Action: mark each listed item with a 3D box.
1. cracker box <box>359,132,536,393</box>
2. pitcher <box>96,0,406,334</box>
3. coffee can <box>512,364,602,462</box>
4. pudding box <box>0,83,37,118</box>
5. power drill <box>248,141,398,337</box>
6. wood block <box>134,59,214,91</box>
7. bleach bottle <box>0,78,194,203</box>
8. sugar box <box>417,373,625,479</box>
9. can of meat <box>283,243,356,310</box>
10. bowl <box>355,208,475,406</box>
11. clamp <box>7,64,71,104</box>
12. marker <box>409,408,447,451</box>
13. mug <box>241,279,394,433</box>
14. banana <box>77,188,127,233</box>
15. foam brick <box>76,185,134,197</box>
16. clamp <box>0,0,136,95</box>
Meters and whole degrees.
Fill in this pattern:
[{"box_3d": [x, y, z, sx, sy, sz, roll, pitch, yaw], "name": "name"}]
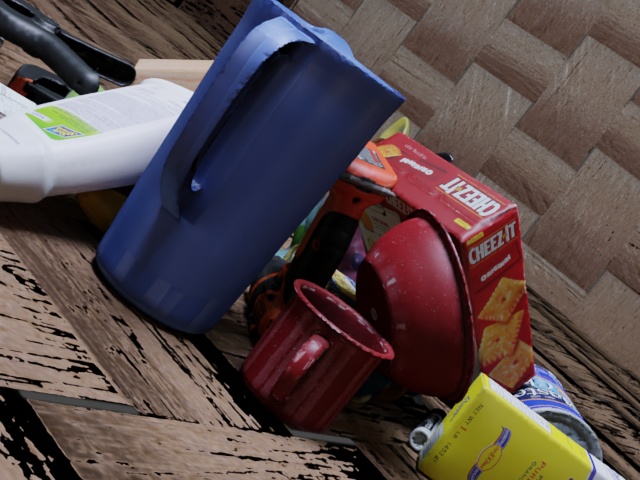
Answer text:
[{"box_3d": [0.113, 0.028, 0.976, 0.164, 0.072, 0.213, 39, -28, 44], "name": "cracker box"}, {"box_3d": [-0.062, -0.053, 0.783, 0.149, 0.243, 0.145, 31, 11, -29], "name": "pitcher"}, {"box_3d": [0.200, 0.185, 1.014, 0.103, 0.103, 0.140, 36, 9, -6], "name": "coffee can"}, {"box_3d": [-0.257, -0.094, 0.903, 0.113, 0.039, 0.090, 30, 13, -25], "name": "pudding box"}, {"box_3d": [-0.006, 0.001, 0.910, 0.057, 0.188, 0.184, 18, 18, -17], "name": "power drill"}, {"box_3d": [-0.120, -0.170, 1.303, 0.206, 0.090, 0.091, 0, 15, -6], "name": "wood block"}, {"box_3d": [-0.189, -0.073, 0.811, 0.103, 0.068, 0.250, 25, 25, 30], "name": "bleach bottle"}, {"box_3d": [0.177, 0.201, 0.886, 0.176, 0.093, 0.048, 37, 11, 0], "name": "sugar box"}, {"box_3d": [0.007, 0.060, 1.062, 0.083, 0.057, 0.102, 34, 10, -31], "name": "can of meat"}, {"box_3d": [0.068, 0.057, 0.859, 0.055, 0.162, 0.162, -8, 26, -14], "name": "bowl"}, {"box_3d": [-0.255, -0.140, 1.133, 0.164, 0.036, 0.209, 39, 12, 9], "name": "clamp"}, {"box_3d": [0.100, 0.171, 0.973, 0.020, 0.020, 0.121, 39, 9, 11], "name": "marker"}, {"box_3d": [-0.007, 0.090, 0.786, 0.093, 0.081, 0.117, 38, 9, 5], "name": "mug"}, {"box_3d": [-0.136, -0.025, 0.916, 0.037, 0.069, 0.197, 4, 12, 32], "name": "banana"}, {"box_3d": [-0.180, -0.055, 0.950, 0.051, 0.053, 0.078, 34, 9, -17], "name": "foam brick"}, {"box_3d": [-0.254, -0.182, 0.979, 0.171, 0.039, 0.120, 28, 11, -8], "name": "clamp"}]
